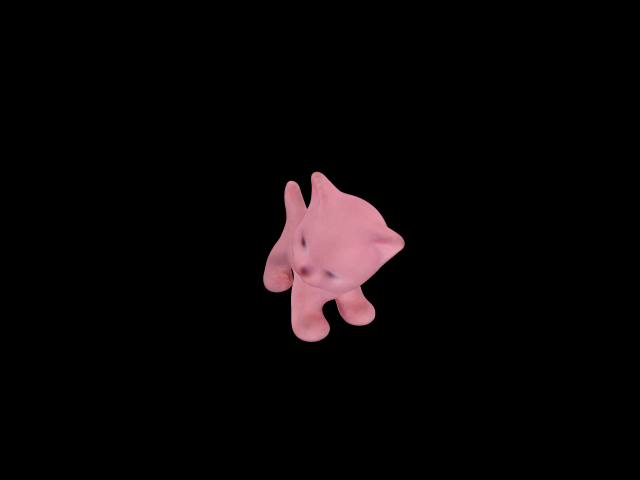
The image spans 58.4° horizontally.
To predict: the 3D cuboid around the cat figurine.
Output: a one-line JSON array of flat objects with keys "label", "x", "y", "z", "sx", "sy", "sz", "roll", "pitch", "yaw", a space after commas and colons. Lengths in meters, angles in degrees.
[{"label": "cat figurine", "x": 0.004, "y": 0.001, "z": 0.400, "sx": 0.067, "sy": 0.118, "sz": 0.127, "roll": -13, "pitch": 32, "yaw": -22}]
